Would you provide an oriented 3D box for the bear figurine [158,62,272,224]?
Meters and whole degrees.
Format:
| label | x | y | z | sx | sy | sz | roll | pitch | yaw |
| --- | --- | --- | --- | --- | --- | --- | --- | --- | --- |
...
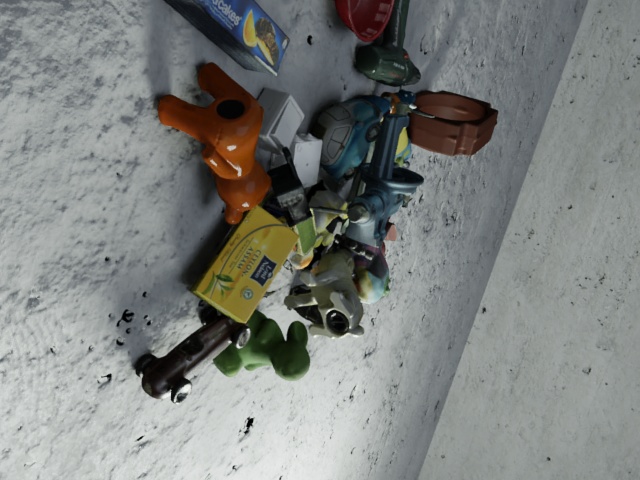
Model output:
| label | x | y | z | sx | sy | sz | roll | pitch | yaw |
| --- | --- | --- | --- | --- | --- | --- | --- | --- | --- |
| bear figurine | -0.133 | -0.126 | 0.761 | 0.120 | 0.132 | 0.195 | -51 | 165 | -27 |

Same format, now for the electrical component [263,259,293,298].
| label | x | y | z | sx | sy | sz | roll | pitch | yaw |
| --- | --- | --- | --- | --- | --- | --- | --- | --- | --- |
| electrical component | -0.096 | 0.059 | 0.976 | 0.102 | 0.045 | 0.078 | -47 | 148 | -4 |

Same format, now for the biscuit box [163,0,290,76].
| label | x | y | z | sx | sy | sz | roll | pitch | yaw |
| --- | --- | --- | --- | --- | --- | --- | --- | --- | --- |
| biscuit box | -0.118 | -0.289 | 0.697 | 0.202 | 0.063 | 0.059 | 24 | 88 | -62 |

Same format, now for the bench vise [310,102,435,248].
| label | x | y | z | sx | sy | sz | roll | pitch | yaw |
| --- | --- | --- | --- | --- | --- | --- | --- | --- | --- |
| bench vise | 0.109 | -0.117 | 0.935 | 0.223 | 0.129 | 0.240 | -16 | 124 | -50 |

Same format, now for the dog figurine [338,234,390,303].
| label | x | y | z | sx | sy | sz | roll | pitch | yaw |
| --- | --- | --- | --- | --- | --- | --- | --- | --- | --- |
| dog figurine | 0.113 | 0.005 | 1.188 | 0.108 | 0.192 | 0.219 | 10 | 115 | -59 |

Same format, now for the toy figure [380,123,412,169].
| label | x | y | z | sx | sy | sz | roll | pitch | yaw |
| --- | --- | --- | --- | --- | --- | --- | --- | --- | --- |
| toy figure | 0.160 | -0.218 | 1.205 | 0.089 | 0.082 | 0.180 | -58 | 152 | -22 |

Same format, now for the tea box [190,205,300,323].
| label | x | y | z | sx | sy | sz | roll | pitch | yaw |
| --- | --- | --- | --- | --- | --- | --- | --- | --- | --- |
| tea box | -0.121 | 0.038 | 0.868 | 0.098 | 0.068 | 0.169 | 35 | 71 | -15 |

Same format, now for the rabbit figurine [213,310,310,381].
| label | x | y | z | sx | sy | sz | roll | pitch | yaw |
| --- | --- | --- | --- | --- | --- | --- | --- | --- | --- |
| rabbit figurine | -0.086 | 0.206 | 0.980 | 0.159 | 0.170 | 0.121 | 1 | 109 | -59 |

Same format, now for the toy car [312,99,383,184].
| label | x | y | z | sx | sy | sz | roll | pitch | yaw |
| --- | --- | --- | --- | --- | --- | --- | --- | --- | --- |
| toy car | 0.035 | -0.193 | 1.002 | 0.103 | 0.109 | 0.161 | 14 | 114 | -37 |

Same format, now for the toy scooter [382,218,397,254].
| label | x | y | z | sx | sy | sz | roll | pitch | yaw |
| --- | --- | --- | --- | --- | --- | --- | --- | --- | --- |
| toy scooter | 0.144 | -0.003 | 1.336 | 0.184 | 0.075 | 0.135 | -65 | 153 | -16 |

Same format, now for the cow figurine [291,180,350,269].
| label | x | y | z | sx | sy | sz | roll | pitch | yaw |
| --- | --- | --- | --- | --- | --- | --- | --- | --- | --- |
| cow figurine | -0.020 | -0.029 | 1.033 | 0.167 | 0.098 | 0.068 | -54 | 160 | 13 |

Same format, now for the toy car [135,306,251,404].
| label | x | y | z | sx | sy | sz | roll | pitch | yaw |
| --- | --- | --- | --- | --- | --- | --- | --- | --- | --- |
| toy car | -0.196 | 0.172 | 0.854 | 0.202 | 0.089 | 0.053 | -39 | 144 | -40 |

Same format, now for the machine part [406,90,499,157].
| label | x | y | z | sx | sy | sz | roll | pitch | yaw |
| --- | --- | --- | --- | --- | --- | --- | --- | --- | --- |
| machine part | 0.301 | -0.278 | 1.276 | 0.201 | 0.202 | 0.087 | -37 | 141 | -45 |

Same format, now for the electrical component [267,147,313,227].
| label | x | y | z | sx | sy | sz | roll | pitch | yaw |
| --- | --- | --- | --- | --- | --- | --- | --- | --- | --- |
| electrical component | -0.053 | -0.088 | 0.862 | 0.048 | 0.075 | 0.119 | -23 | 138 | -2 |

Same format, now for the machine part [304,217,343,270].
| label | x | y | z | sx | sy | sz | roll | pitch | yaw |
| --- | --- | --- | --- | --- | --- | --- | --- | --- | --- |
| machine part | -0.002 | -0.003 | 1.120 | 0.139 | 0.039 | 0.084 | -57 | 146 | -16 |

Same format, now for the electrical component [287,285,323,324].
| label | x | y | z | sx | sy | sz | roll | pitch | yaw |
| --- | --- | --- | --- | --- | --- | --- | --- | --- | --- |
| electrical component | 0.014 | 0.143 | 1.148 | 0.115 | 0.134 | 0.058 | -5 | 115 | -58 |

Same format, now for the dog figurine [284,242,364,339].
| label | x | y | z | sx | sy | sz | roll | pitch | yaw |
| --- | --- | --- | --- | --- | --- | --- | --- | --- | --- |
| dog figurine | 0.047 | 0.097 | 1.057 | 0.121 | 0.172 | 0.190 | -46 | 172 | 36 |

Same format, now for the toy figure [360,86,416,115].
| label | x | y | z | sx | sy | sz | roll | pitch | yaw |
| --- | --- | --- | --- | --- | --- | --- | --- | --- | --- |
| toy figure | 0.128 | -0.274 | 1.097 | 0.154 | 0.058 | 0.064 | -19 | 101 | -28 |

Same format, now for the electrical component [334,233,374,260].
| label | x | y | z | sx | sy | sz | roll | pitch | yaw |
| --- | --- | --- | --- | --- | --- | --- | --- | --- | --- |
| electrical component | 0.070 | 0.012 | 1.111 | 0.021 | 0.094 | 0.063 | -59 | 171 | -2 |

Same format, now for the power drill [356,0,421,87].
| label | x | y | z | sx | sy | sz | roll | pitch | yaw |
| --- | --- | --- | --- | --- | --- | --- | --- | --- | --- |
| power drill | 0.161 | -0.414 | 1.084 | 0.232 | 0.086 | 0.207 | -23 | 136 | -49 |
